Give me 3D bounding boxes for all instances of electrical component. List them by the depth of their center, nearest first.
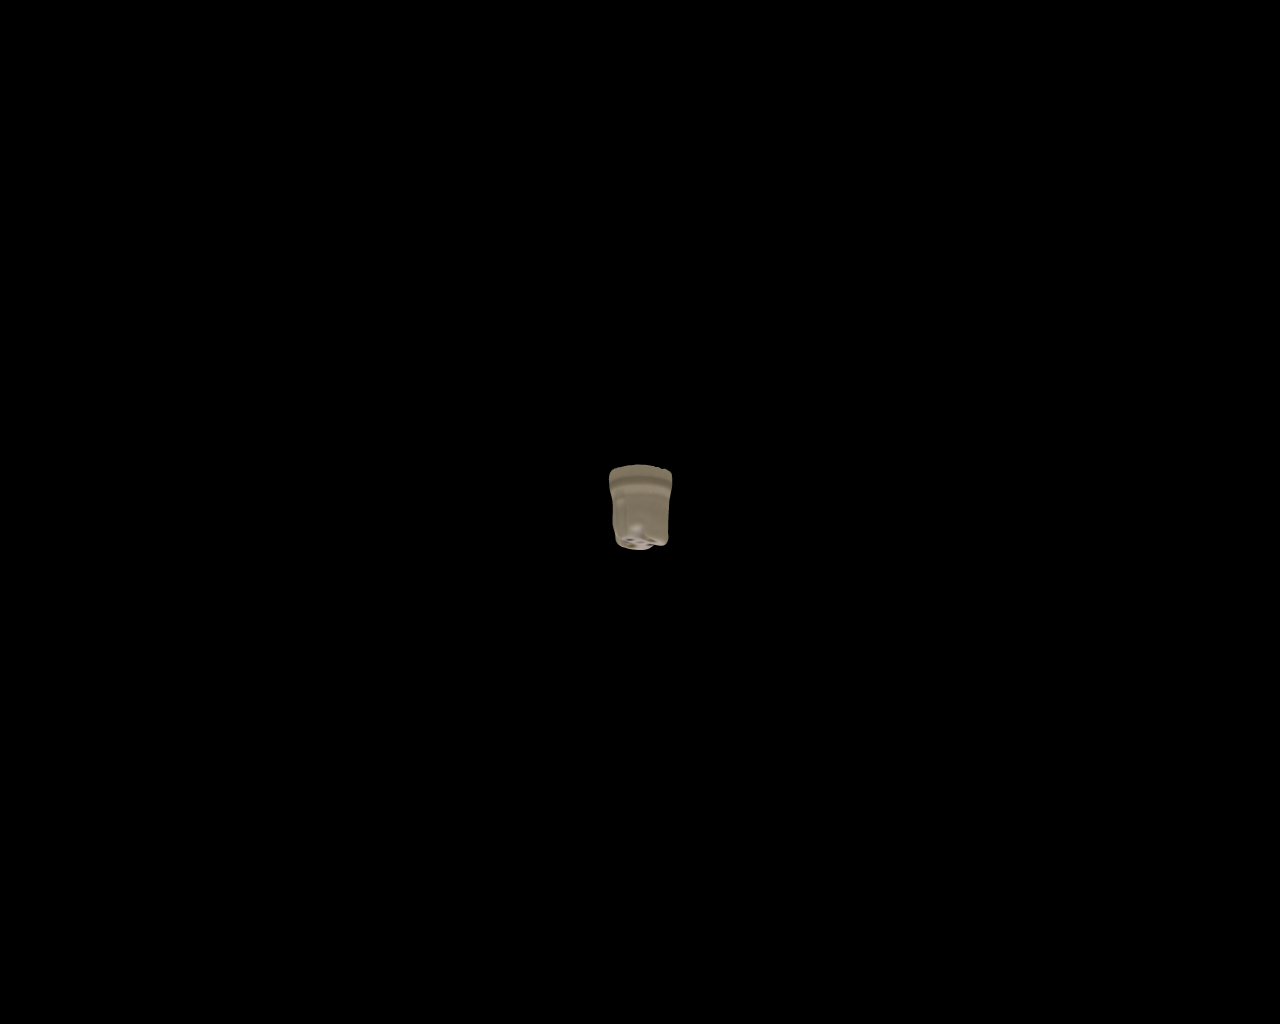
[{"bbox_3d":[0.001,-0.003,0.650,0.040,0.046,0.040,0,-15,0],"label":"electrical component"}]
